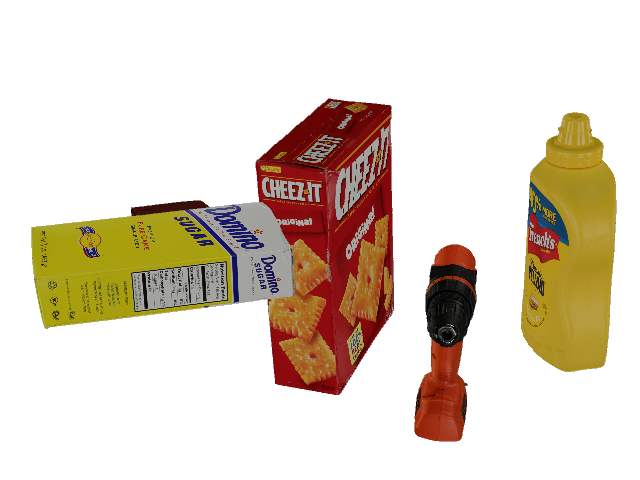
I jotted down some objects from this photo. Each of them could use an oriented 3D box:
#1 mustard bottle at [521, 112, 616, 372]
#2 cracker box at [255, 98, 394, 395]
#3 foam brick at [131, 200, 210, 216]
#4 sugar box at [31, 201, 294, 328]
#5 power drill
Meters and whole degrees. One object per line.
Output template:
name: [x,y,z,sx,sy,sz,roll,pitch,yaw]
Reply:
mustard bottle: [0.188,-0.003,0.808,0.058,0.192,0.096,-6,26,-7]
cracker box: [0.013,0.002,0.945,0.072,0.214,0.164,8,28,20]
foam brick: [-0.149,-0.006,1.083,0.078,0.051,0.053,-7,22,-22]
sugar box: [-0.114,0.014,0.763,0.176,0.048,0.093,-10,26,-13]
power drill: [0.135,0.117,1.140,0.057,0.188,0.184,8,25,9]
